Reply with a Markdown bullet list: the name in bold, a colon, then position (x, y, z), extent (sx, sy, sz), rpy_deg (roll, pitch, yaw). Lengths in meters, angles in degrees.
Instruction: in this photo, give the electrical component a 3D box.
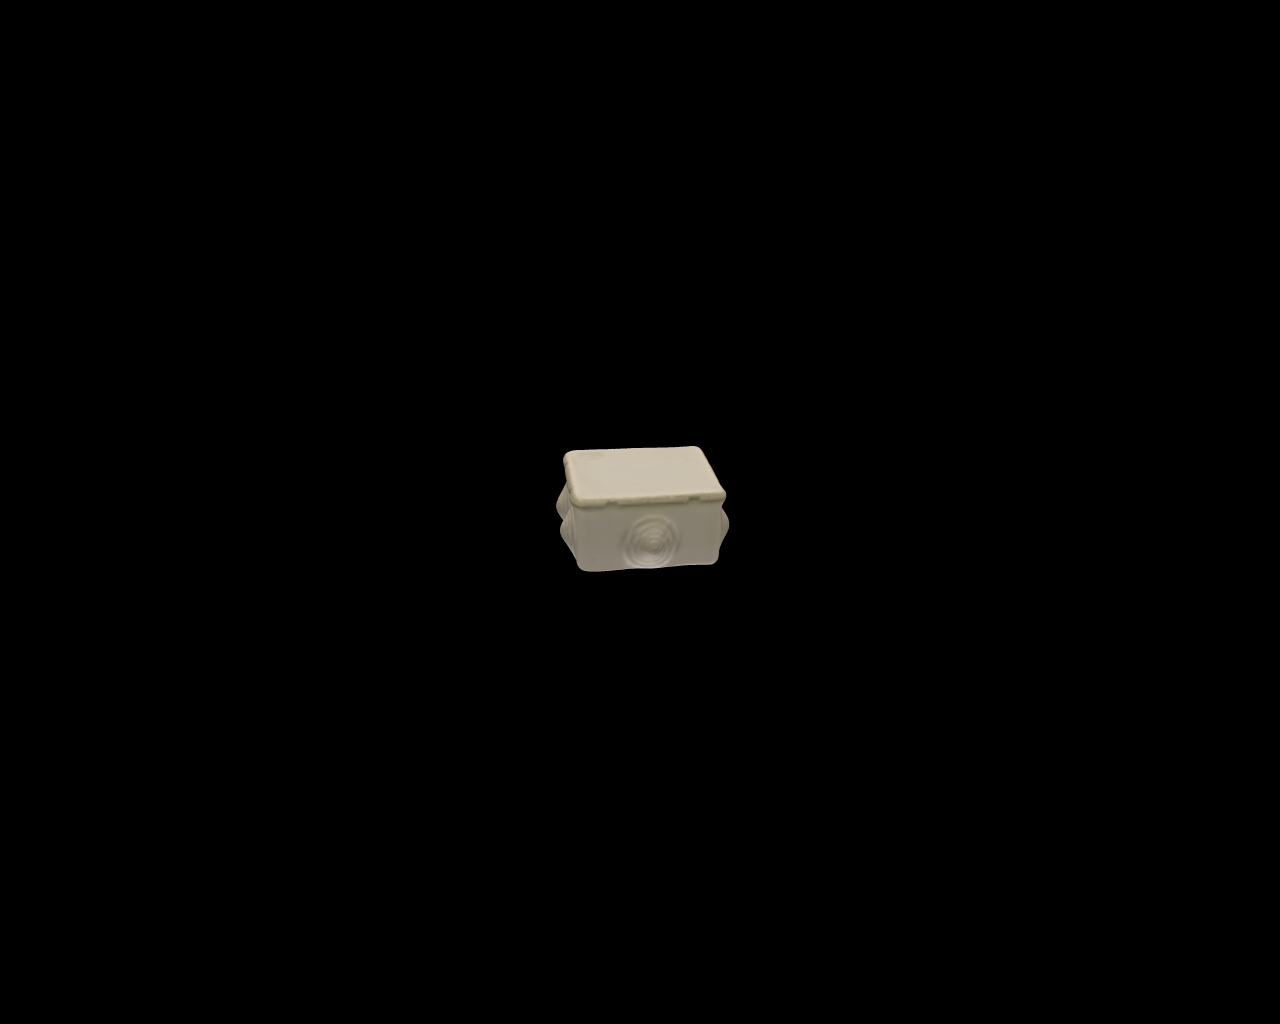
- **electrical component**: position (0.001, -0.003, 0.650), extent (0.100, 0.048, 0.100), rpy_deg (-3, 22, -7)
